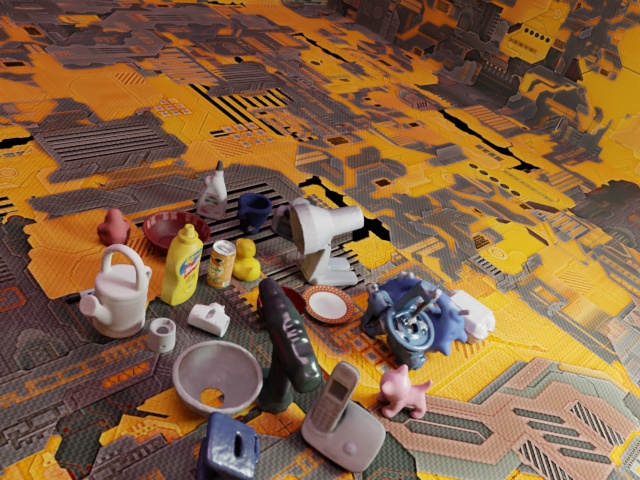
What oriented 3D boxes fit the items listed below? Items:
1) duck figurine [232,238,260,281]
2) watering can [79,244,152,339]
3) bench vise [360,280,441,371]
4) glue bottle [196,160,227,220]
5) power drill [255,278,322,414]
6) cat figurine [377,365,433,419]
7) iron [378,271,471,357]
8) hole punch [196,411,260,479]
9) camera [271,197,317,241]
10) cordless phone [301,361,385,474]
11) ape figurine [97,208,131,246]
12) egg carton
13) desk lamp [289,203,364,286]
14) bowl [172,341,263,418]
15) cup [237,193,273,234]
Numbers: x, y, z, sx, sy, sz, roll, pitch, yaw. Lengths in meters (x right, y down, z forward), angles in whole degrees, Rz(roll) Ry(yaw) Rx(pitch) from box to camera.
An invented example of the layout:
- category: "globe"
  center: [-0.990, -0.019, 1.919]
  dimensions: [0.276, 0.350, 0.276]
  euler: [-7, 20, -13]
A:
- category: "duck figurine"
  center: [-0.179, 0.041, 1.385]
  dimensions: [0.078, 0.086, 0.104]
  euler: [-8, 43, -33]
- category: "watering can"
  center: [-0.390, 0.097, 1.117]
  dimensions: [0.101, 0.194, 0.173]
  euler: [14, 35, -6]
- category: "bench vise"
  center: [0.175, 0.158, 1.268]
  dimensions: [0.207, 0.220, 0.122]
  euler: [33, 37, 20]
- category: "glue bottle"
  center: [-0.276, -0.135, 1.504]
  dimensions: [0.078, 0.173, 0.037]
  euler: [13, 35, -7]
- category: "power drill"
  center: [-0.079, 0.216, 1.084]
  dimensions: [0.076, 0.208, 0.229]
  euler: [-8, 42, -32]
- category: "cat figurine"
  center: [0.168, 0.301, 1.158]
  dimensions: [0.128, 0.118, 0.067]
  euler: [5, 37, -18]
- category: "iron"
  center: [0.241, 0.153, 1.373]
  dimensions: [0.257, 0.141, 0.119]
  euler: [38, 39, 26]
- category: "hole punch"
  center: [-0.150, 0.354, 0.965]
  dimensions: [0.101, 0.091, 0.108]
  euler: [10, 35, -11]
- category: "camera"
  center: [-0.041, -0.065, 1.579]
  dimensions: [0.143, 0.101, 0.137]
  euler: [26, 35, 10]
- category: "cordless phone"
  center: [0.055, 0.314, 1.030]
  dimensions: [0.147, 0.185, 0.094]
  euler: [29, 36, 15]
- category: "ape figurine"
  center: [-0.482, -0.035, 1.345]
  dimensions: [0.078, 0.092, 0.076]
  euler: [-2, 39, -26]
- category: "egg carton"
  center: [0.363, 0.191, 1.440]
  dimensions: [0.150, 0.069, 0.107]
  euler: [36, 38, 24]
- category: "desk lamp"
  center: [0.013, 0.005, 1.409]
  dimensions: [0.204, 0.213, 0.117]
  euler: [-1, 39, -25]
- category: "bowl"
  center: [-0.194, 0.273, 1.070]
  dimensions: [0.167, 0.075, 0.167]
  euler: [12, 35, -9]
- category: "cup"
  center: [-0.185, -0.059, 1.511]
  dimensions: [0.091, 0.095, 0.118]
  euler: [29, 36, 16]
